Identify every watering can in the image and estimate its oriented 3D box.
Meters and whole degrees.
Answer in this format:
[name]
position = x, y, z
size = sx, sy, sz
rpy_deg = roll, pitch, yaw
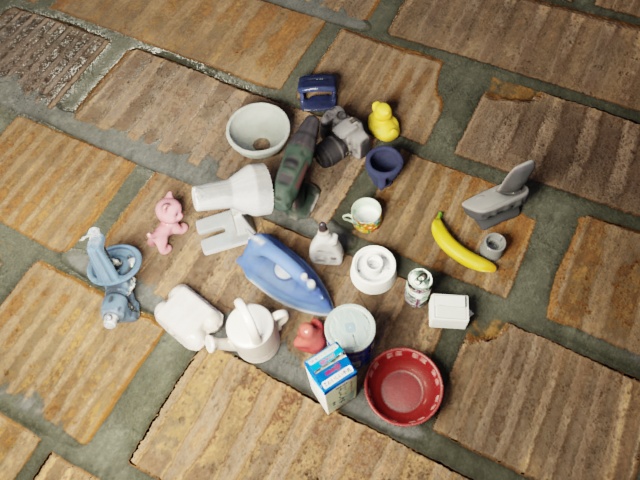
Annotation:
[watering can]
position = -0.149, 0.188, 1.187
size = 0.100, 0.194, 0.173
rpy_deg = 39, 71, 20

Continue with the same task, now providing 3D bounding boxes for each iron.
[iron]
position = -0.070, 0.069, 1.273
size = 0.257, 0.141, 0.119
rpy_deg = 34, 70, 19

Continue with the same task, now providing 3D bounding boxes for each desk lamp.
[desk lamp]
position = -0.200, -0.073, 1.312
size = 0.203, 0.214, 0.118
rpy_deg = -19, 63, -6

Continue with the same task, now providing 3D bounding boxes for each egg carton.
[egg carton]
position = -0.293, 0.172, 1.273
size = 0.150, 0.069, 0.107
rpy_deg = 34, 70, 18

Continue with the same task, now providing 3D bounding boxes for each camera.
[camera]
position = 0.039, -0.259, 1.457
size = 0.137, 0.101, 0.143
rpy_deg = -37, 67, -15

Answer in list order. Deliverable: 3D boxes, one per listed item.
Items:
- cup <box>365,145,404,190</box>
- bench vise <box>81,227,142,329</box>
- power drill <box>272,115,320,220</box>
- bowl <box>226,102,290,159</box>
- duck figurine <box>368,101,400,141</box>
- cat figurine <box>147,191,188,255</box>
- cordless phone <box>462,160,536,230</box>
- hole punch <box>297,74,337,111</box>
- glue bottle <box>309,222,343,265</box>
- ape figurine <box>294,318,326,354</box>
[cup]
position = 0.155, -0.158, 1.402
size = 0.091, 0.095, 0.118
rpy_deg = 5, 63, 6
[bench vise]
position = -0.445, 0.077, 1.246
size = 0.121, 0.220, 0.207
rpy_deg = -22, 64, -7
[power drill]
position = -0.050, -0.149, 1.346
size = 0.075, 0.208, 0.230
rpy_deg = 17, 65, 12
[bowl]
position = -0.156, -0.271, 1.489
size = 0.167, 0.075, 0.167
rpy_deg = -1, 63, 3
[duck figurine]
position = 0.167, -0.315, 1.487
size = 0.077, 0.086, 0.104
rpy_deg = -28, 65, -11
[cat figurine]
position = -0.368, -0.047, 1.362
size = 0.067, 0.118, 0.128
rpy_deg = 26, 67, 16
[cordless phone]
position = 0.413, -0.116, 1.315
size = 0.148, 0.185, 0.094
rpy_deg = -27, 64, -10
[hole punch]
position = -0.009, -0.411, 1.543
size = 0.108, 0.091, 0.101
rpy_deg = -2, 63, 2
[glue bottle]
position = 0.012, 0.005, 1.283
size = 0.078, 0.173, 0.037
rpy_deg = 6, 63, 7
[ape figurine]
position = -0.023, 0.203, 1.229
size = 0.078, 0.092, 0.076
rpy_deg = -28, 65, -11
